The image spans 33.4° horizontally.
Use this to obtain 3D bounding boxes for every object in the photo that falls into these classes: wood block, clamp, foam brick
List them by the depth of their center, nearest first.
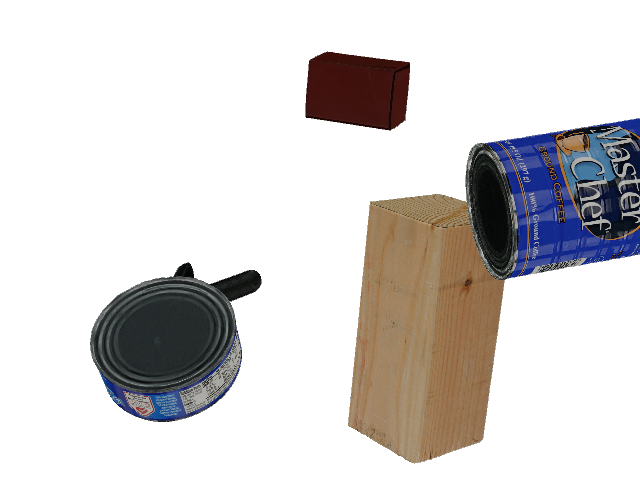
[{"bbox_3d":[0.032,-0.128,0.911,0.078,0.051,0.053,11,20,18],"label":"foam brick"},{"bbox_3d":[0.093,0.073,0.922,0.090,0.206,0.090,-8,20,-39],"label":"wood block"},{"bbox_3d":[-0.146,0.070,1.162,0.120,0.039,0.171,-6,25,33],"label":"clamp"}]

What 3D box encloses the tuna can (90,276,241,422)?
[{"bbox_3d":[-0.090,0.064,0.631,0.086,0.086,0.034,0,-44,8],"label":"tuna can"}]

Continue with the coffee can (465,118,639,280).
[{"bbox_3d":[0.190,-0.032,0.789,0.140,0.103,0.103,-10,1,-8],"label":"coffee can"}]
